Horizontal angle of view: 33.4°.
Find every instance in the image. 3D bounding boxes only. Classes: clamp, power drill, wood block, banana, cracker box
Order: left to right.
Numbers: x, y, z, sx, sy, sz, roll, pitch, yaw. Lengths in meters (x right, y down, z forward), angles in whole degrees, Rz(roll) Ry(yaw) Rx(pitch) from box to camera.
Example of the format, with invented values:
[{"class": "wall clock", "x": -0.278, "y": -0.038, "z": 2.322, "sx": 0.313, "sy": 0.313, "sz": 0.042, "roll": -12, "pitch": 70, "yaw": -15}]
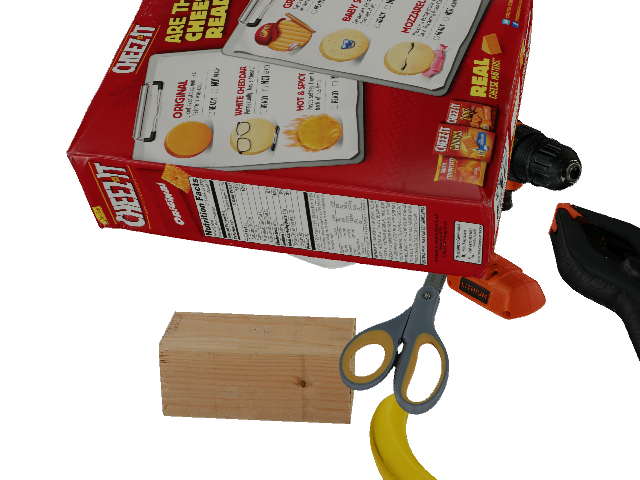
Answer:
[{"class": "wood block", "x": -0.066, "y": 0.140, "z": 1.179, "sx": 0.206, "sy": 0.091, "sz": 0.090, "roll": 2, "pitch": 22, "yaw": 5}, {"class": "cracker box", "x": -0.003, "y": -0.072, "z": 0.576, "sx": 0.214, "sy": 0.164, "sz": 0.072, "roll": 7, "pitch": -37, "yaw": 13}, {"class": "banana", "x": 0.083, "y": 0.210, "z": 1.058, "sx": 0.069, "sy": 0.037, "sz": 0.198, "roll": 10, "pitch": 22, "yaw": -21}, {"class": "power drill", "x": 0.174, "y": -0.025, "z": 1.005, "sx": 0.057, "sy": 0.188, "sz": 0.185, "roll": -16, "pitch": 27, "yaw": -26}, {"class": "clamp", "x": 0.228, "y": 0.031, "z": 0.726, "sx": 0.120, "sy": 0.039, "sz": 0.172, "roll": -6, "pitch": 44, "yaw": -28}]

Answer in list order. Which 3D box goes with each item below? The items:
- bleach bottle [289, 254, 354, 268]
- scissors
[{"class": "bleach bottle", "x": 0.005, "y": -0.104, "z": 1.132, "sx": 0.103, "sy": 0.251, "sz": 0.067, "roll": 20, "pitch": 24, "yaw": 40}, {"class": "scissors", "x": 0.068, "y": 0.055, "z": 0.879, "sx": 0.096, "sy": 0.201, "sz": 0.016, "roll": -1, "pitch": -42, "yaw": 10}]
